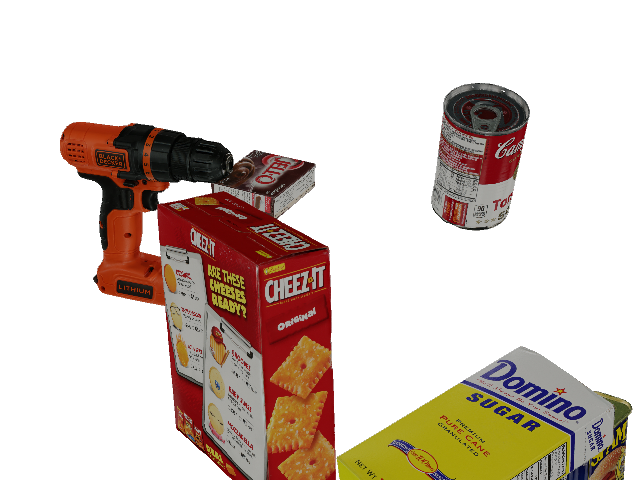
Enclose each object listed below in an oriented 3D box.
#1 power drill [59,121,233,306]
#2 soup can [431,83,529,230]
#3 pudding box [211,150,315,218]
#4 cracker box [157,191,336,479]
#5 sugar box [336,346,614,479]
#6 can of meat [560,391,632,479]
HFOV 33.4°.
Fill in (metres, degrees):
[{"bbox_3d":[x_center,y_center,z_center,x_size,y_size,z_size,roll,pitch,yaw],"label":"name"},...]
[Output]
[{"bbox_3d":[-0.170,-0.027,1.083,0.185,0.188,0.057,10,29,20],"label":"power drill"},{"bbox_3d":[0.128,-0.067,0.870,0.068,0.102,0.068,2,42,-2],"label":"soup can"},{"bbox_3d":[-0.070,-0.070,1.327,0.090,0.039,0.113,13,33,23],"label":"pudding box"},{"bbox_3d":[-0.058,0.085,0.853,0.072,0.214,0.164,-15,25,-31],"label":"cracker box"},{"bbox_3d":[0.109,0.145,0.739,0.176,0.048,0.093,-29,40,-24],"label":"sugar box"},{"bbox_3d":[0.245,0.200,0.993,0.058,0.084,0.101,14,25,39],"label":"can of meat"}]
